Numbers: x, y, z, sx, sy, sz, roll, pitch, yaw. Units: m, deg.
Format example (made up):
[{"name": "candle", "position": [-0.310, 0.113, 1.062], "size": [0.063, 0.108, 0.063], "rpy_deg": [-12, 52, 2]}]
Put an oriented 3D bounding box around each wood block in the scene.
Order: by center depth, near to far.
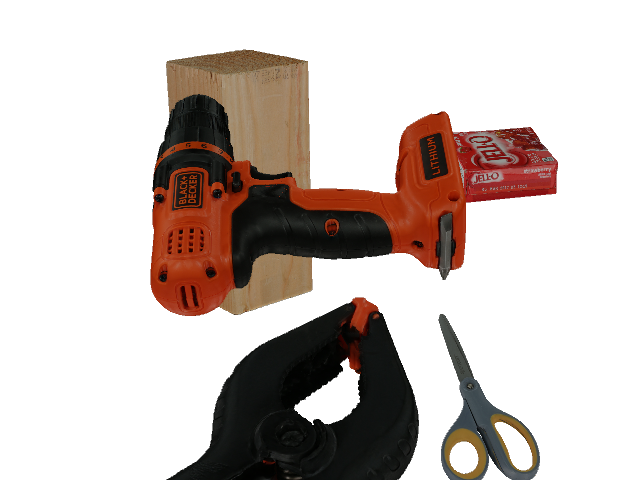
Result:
[{"name": "wood block", "position": [-0.069, -0.054, 0.927], "size": [0.090, 0.206, 0.091], "rpy_deg": [-16, 25, -37]}]

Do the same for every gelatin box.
[{"name": "gelatin box", "position": [0.143, -0.062, 0.852], "size": [0.073, 0.030, 0.089], "rpy_deg": [-5, 25, -1]}]

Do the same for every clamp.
[{"name": "clamp", "position": [-0.004, 0.090, 0.390], "size": [0.120, 0.039, 0.171], "rpy_deg": [26, 50, 18]}]

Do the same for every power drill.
[{"name": "power drill", "position": [-0.010, -0.034, 0.656], "size": [0.187, 0.057, 0.184], "rpy_deg": [-6, 44, 2]}]

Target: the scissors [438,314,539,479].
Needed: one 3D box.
[{"name": "scissors", "position": [0.129, 0.154, 1.008], "size": [0.096, 0.016, 0.202], "rpy_deg": [-24, 47, -15]}]
